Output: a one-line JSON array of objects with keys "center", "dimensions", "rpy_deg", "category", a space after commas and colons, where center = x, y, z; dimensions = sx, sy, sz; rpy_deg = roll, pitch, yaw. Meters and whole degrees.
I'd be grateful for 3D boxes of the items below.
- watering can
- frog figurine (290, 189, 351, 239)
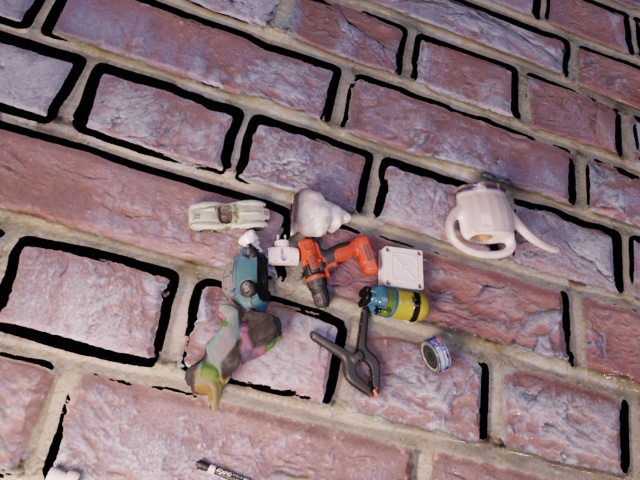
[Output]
[{"center": [0.506, -0.054, 1.455], "dimensions": [0.348, 0.228, 0.102], "rpy_deg": [2, -22, -14], "category": "watering can"}, {"center": [0.004, -0.066, 1.312], "dimensions": [0.159, 0.120, 0.141], "rpy_deg": [2, 37, -7], "category": "frog figurine"}]
